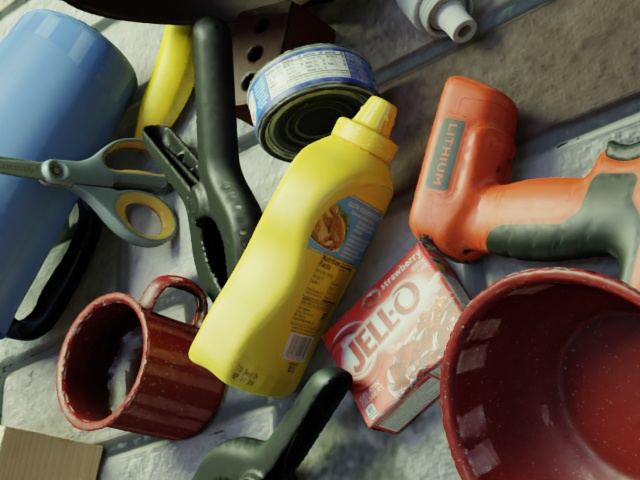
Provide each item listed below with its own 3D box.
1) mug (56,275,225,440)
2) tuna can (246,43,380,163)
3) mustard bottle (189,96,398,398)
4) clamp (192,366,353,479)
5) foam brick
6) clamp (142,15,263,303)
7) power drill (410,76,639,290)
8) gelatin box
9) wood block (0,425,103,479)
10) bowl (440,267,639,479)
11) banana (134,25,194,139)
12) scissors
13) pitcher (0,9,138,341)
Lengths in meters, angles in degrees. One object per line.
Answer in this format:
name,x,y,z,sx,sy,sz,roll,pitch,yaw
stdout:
mug,-0.114,0.080,0.728,0.093,0.081,0.117,21,87,45
tuna can,-0.003,-0.087,0.695,0.086,0.086,0.034,-32,56,28
mustard bottle,-0.005,0.001,0.652,0.058,0.096,0.191,29,92,28
clamp,-0.025,0.161,0.639,0.172,0.039,0.120,-38,55,39
foam brick,-0.030,-0.122,0.758,0.053,0.051,0.078,-3,71,41
clamp,-0.076,-0.027,0.743,0.165,0.036,0.210,-34,68,62
power drill,0.146,-0.046,0.563,0.188,0.057,0.184,9,80,44
gelatin box,0.050,0.058,0.625,0.089,0.030,0.073,-44,49,19
wood block,-0.239,0.239,0.768,0.090,0.090,0.206,-2,72,42
bowl,0.134,0.084,0.494,0.162,0.055,0.162,19,118,41
banana,-0.115,-0.170,0.868,0.070,0.037,0.198,-23,57,50
scissors,-0.179,-0.031,0.769,0.016,0.201,0.096,-31,78,43
pitcher,-0.236,-0.049,0.828,0.145,0.149,0.242,26,70,4
